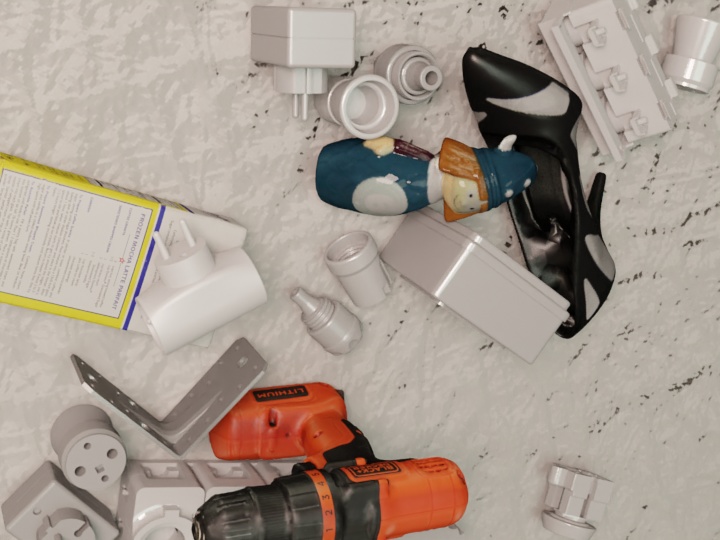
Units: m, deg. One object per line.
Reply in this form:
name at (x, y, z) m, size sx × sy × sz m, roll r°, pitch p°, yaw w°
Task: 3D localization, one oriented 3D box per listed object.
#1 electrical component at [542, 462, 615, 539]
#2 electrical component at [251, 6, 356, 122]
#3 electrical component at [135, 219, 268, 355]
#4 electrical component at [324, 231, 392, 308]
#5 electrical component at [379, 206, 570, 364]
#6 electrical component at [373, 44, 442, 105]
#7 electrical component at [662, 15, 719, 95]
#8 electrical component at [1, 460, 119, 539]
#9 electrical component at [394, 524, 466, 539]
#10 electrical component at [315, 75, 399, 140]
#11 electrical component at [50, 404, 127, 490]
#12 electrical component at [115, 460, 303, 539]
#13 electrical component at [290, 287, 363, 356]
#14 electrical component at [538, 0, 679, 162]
electrical component at (0.187, 0.203, 0.939) m, size 0.066 × 0.048 × 0.055 m, roll 17°, pitch 89°, yaw -26°
electrical component at (-0.040, -0.140, 0.731) m, size 0.047 × 0.083 × 0.075 m, roll -4°, pitch 105°, yaw -22°
electrical component at (-0.111, 0.005, 0.710) m, size 0.077 × 0.044 × 0.079 m, roll -28°, pitch 115°, yaw -16°
electrical component at (0.000, 0.000, 0.809) m, size 0.040 × 0.040 × 0.046 m, roll -35°, pitch 120°, yaw -11°
electrical component at (0.085, 0.009, 0.809) m, size 0.109 × 0.109 × 0.056 m, roll 35°, pitch 91°, yaw -27°
electrical component at (0.038, -0.140, 0.776) m, size 0.043 × 0.062 × 0.043 m, roll -6°, pitch 105°, yaw -22°
electrical component at (0.273, -0.175, 0.877) m, size 0.045 × 0.045 × 0.055 m, roll 12°, pitch 99°, yaw -25°
electrical component at (-0.206, 0.181, 0.746) m, size 0.047 × 0.077 × 0.065 m, roll -45°, pitch 116°, yaw -7°
electrical component at (0.029, 0.210, 0.866) m, size 0.089 × 0.056 × 0.050 m, roll -26°, pitch 112°, yaw -15°
electrical component at (-0.006, -0.118, 0.761) m, size 0.044 × 0.065 × 0.044 m, roll -6°, pitch 105°, yaw -23°
electrical component at (-0.189, 0.124, 0.750) m, size 0.045 × 0.055 × 0.045 m, roll -6°, pitch 106°, yaw -23°
electrical component at (-0.102, 0.194, 0.802) m, size 0.150 × 0.062 × 0.089 m, roll 5°, pitch 102°, yaw -24°
electrical component at (-0.028, 0.036, 0.809) m, size 0.061 × 0.035 × 0.035 m, roll 43°, pitch 85°, yaw -23°
electrical component at (0.196, -0.157, 0.832) m, size 0.121 × 0.063 × 0.078 m, roll 57°, pitch 38°, yaw -24°
